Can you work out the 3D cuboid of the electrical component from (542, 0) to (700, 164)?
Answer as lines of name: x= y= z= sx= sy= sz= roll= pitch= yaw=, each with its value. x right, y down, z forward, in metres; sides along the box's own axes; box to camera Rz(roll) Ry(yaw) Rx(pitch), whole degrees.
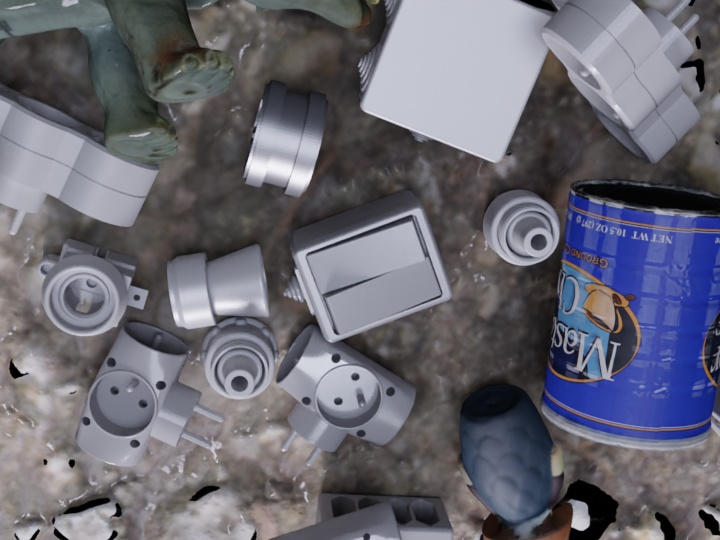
electrical component: x=0.160 y=-0.121 z=0.603 sx=0.073 sy=0.052 sz=0.138 roll=-46 pitch=144 yaw=7

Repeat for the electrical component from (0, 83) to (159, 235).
electrical component: x=-0.192 y=-0.057 z=0.611 sx=0.138 sy=0.052 sz=0.073 roll=26 pitch=100 yaw=-11

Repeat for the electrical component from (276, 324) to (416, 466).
electrical component: x=-0.019 y=0.086 z=0.669 sx=0.077 sy=0.044 sz=0.079 roll=33 pitch=99 yaw=-12

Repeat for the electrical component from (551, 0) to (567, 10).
electrical component: x=0.129 y=-0.198 z=0.611 sx=0.076 sy=0.047 sz=0.083 roll=-39 pitch=105 yaw=4

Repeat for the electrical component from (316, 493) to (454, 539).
electrical component: x=0.012 y=0.190 z=0.697 sx=0.083 sy=0.047 sz=0.075 roll=4 pitch=104 yaw=-7

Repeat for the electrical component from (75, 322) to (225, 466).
electrical component: x=-0.122 y=0.083 z=0.654 sx=0.079 sy=0.044 sz=0.077 roll=25 pitch=101 yaw=-1

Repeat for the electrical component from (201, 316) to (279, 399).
electrical component: x=-0.072 y=0.058 z=0.647 sx=0.048 sy=0.062 sz=0.048 roll=-1 pitch=104 yaw=-6

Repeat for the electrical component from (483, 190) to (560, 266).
electrical component: x=0.099 y=-0.023 z=0.644 sx=0.043 sy=0.062 sz=0.043 roll=-1 pitch=104 yaw=-6

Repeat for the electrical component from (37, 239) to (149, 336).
electrical component: x=-0.159 y=0.011 z=0.630 sx=0.066 sy=0.055 sz=0.048 roll=17 pitch=102 yaw=-10

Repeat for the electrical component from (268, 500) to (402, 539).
electrical component: x=-0.007 y=0.186 z=0.645 sx=0.077 sy=0.043 sz=0.079 roll=-18 pitch=105 yaw=-1

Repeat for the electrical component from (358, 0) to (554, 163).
electrical component: x=0.054 y=-0.120 z=0.622 sx=0.100 sy=0.048 sz=0.099 roll=20 pitch=101 yaw=-10

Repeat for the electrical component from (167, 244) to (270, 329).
electrical component: x=-0.084 y=0.010 z=0.643 sx=0.055 sy=0.045 sz=0.045 roll=-9 pitch=105 yaw=-3

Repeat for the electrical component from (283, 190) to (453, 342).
electrical component: x=0.000 y=0.000 z=0.640 sx=0.096 sy=0.061 sz=0.061 roll=-20 pitch=105 yaw=-1

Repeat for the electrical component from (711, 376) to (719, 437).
electrical component: x=0.271 y=0.069 z=0.678 sx=0.113 sy=0.078 sz=0.057 roll=-39 pitch=107 yaw=5
